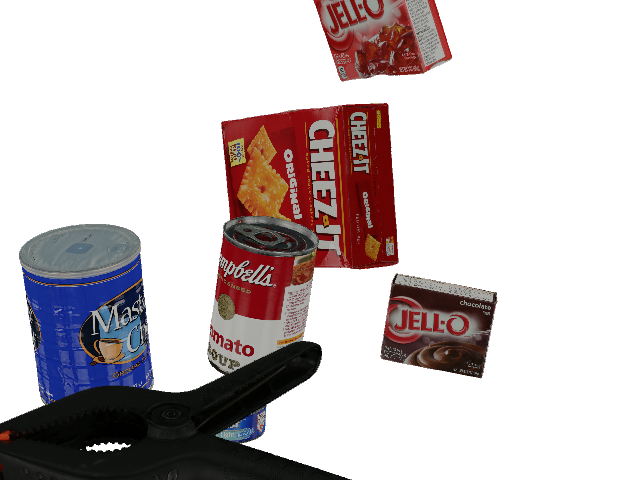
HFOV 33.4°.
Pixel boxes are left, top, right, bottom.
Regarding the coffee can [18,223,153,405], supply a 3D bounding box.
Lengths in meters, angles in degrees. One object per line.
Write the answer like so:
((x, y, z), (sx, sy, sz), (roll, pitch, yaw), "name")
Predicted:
((-0.204, 0.069, 0.941), (0.103, 0.140, 0.103), (-1, 24, 0), "coffee can")

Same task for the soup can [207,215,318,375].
((-0.042, 0.041, 0.762), (0.068, 0.102, 0.068), (8, 21, -3), "soup can")

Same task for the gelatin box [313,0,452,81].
((0.035, -0.142, 0.677), (0.030, 0.073, 0.089), (-31, 21, -30), "gelatin box")

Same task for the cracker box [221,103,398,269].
((-0.017, -0.055, 1.131), (0.071, 0.164, 0.214), (-8, 6, -37), "cracker box")

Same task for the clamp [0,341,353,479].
((-0.077, 0.104, 0.583), (0.210, 0.036, 0.164), (0, 24, -7), "clamp")

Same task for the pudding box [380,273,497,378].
((0.126, 0.090, 1.139), (0.113, 0.090, 0.039), (9, 22, 7), "pudding box")

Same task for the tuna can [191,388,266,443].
((-0.099, 0.180, 1.104), (0.086, 0.034, 0.086), (3, 12, -1), "tuna can")
